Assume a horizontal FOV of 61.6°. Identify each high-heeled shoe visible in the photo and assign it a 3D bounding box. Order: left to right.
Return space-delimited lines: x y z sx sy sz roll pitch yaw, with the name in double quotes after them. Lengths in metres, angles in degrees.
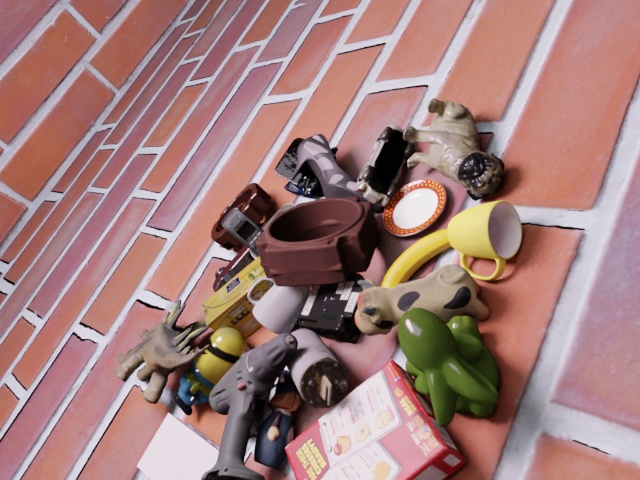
0.049 -0.144 1.140 0.249 0.086 0.145 24 60 21 "high-heeled shoe"

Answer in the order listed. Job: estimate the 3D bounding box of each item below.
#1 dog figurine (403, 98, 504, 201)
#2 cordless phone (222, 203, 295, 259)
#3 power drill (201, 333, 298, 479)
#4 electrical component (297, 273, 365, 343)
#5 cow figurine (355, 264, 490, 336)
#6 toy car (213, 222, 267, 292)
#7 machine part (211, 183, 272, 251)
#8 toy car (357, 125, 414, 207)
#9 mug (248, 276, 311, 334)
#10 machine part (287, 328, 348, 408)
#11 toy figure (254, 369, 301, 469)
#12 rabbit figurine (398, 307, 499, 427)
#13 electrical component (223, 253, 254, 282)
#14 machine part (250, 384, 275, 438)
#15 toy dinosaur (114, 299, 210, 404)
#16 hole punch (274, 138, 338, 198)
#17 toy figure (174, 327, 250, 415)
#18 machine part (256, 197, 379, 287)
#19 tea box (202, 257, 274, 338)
0.271 -0.167 0.972 0.191 0.121 0.172 33 78 34 "dog figurine"
-0.104 -0.029 1.111 0.146 0.184 0.089 -50 34 -3 "cordless phone"
-0.114 0.269 0.836 0.232 0.086 0.207 -38 41 43 "power drill"
0.036 0.118 0.952 0.134 0.058 0.115 2 60 44 "electrical component"
0.141 0.096 0.817 0.195 0.127 0.085 -25 40 22 "cow figurine"
-0.166 0.041 1.212 0.202 0.053 0.089 -50 23 -4 "toy car"
-0.188 -0.055 1.284 0.179 0.056 0.179 -40 22 20 "machine part"
0.131 -0.150 1.073 0.056 0.073 0.202 -38 22 55 "toy car"
-0.074 0.106 1.014 0.107 0.109 0.081 -53 0 9 "mug"
-0.012 0.200 0.861 0.079 0.079 0.243 -50 13 -4 "machine part"
-0.066 0.293 0.890 0.064 0.058 0.154 -29 38 57 "toy figure"
0.157 0.164 0.706 0.121 0.170 0.159 -34 39 16 "rabbit figurine"
-0.167 0.097 1.149 0.119 0.074 0.048 -49 39 1 "electrical component"
-0.125 0.288 0.970 0.084 0.039 0.139 -15 45 23 "machine part"
-0.322 0.223 1.110 0.198 0.105 0.472 -53 22 -14 "toy dinosaur"
-0.028 -0.158 1.249 0.116 0.092 0.142 29 74 20 "hole punch"
-0.211 0.250 1.039 0.180 0.089 0.082 -44 41 0 "toy figure"
-0.002 -0.003 0.994 0.202 0.087 0.201 -4 27 19 "machine part"
-0.142 0.121 1.083 0.169 0.098 0.068 -39 39 7 "tea box"
